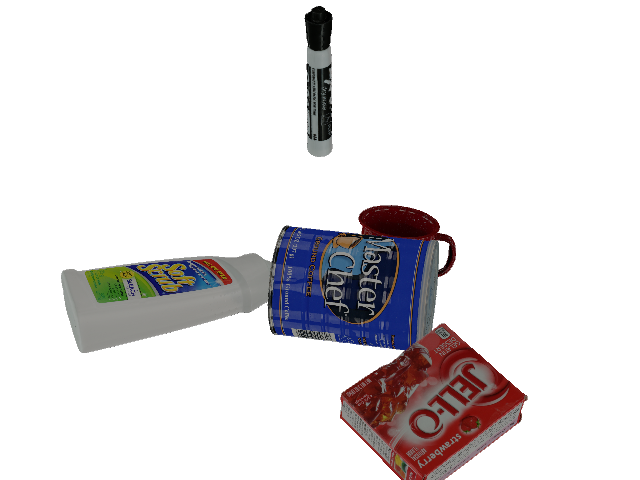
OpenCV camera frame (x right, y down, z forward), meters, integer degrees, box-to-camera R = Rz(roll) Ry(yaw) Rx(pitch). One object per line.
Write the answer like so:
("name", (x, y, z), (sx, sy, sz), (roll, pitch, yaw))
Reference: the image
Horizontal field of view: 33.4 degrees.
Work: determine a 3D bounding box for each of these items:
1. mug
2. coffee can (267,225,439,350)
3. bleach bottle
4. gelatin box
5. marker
("mug", (0.098, 0.015, 1.231), (0.117, 0.081, 0.093), (3, 25, -5))
("coffee can", (0.032, 0.044, 0.969), (0.140, 0.103, 0.102), (6, 1, 10))
("bleach bottle", (-0.156, 0.056, 1.201), (0.250, 0.068, 0.103), (-12, 36, -17))
("gelatin box", (0.068, 0.100, 0.643), (0.089, 0.030, 0.073), (-31, 55, -26))
("marker", (-0.001, -0.112, 0.757), (0.020, 0.121, 0.020), (0, 44, 0))
